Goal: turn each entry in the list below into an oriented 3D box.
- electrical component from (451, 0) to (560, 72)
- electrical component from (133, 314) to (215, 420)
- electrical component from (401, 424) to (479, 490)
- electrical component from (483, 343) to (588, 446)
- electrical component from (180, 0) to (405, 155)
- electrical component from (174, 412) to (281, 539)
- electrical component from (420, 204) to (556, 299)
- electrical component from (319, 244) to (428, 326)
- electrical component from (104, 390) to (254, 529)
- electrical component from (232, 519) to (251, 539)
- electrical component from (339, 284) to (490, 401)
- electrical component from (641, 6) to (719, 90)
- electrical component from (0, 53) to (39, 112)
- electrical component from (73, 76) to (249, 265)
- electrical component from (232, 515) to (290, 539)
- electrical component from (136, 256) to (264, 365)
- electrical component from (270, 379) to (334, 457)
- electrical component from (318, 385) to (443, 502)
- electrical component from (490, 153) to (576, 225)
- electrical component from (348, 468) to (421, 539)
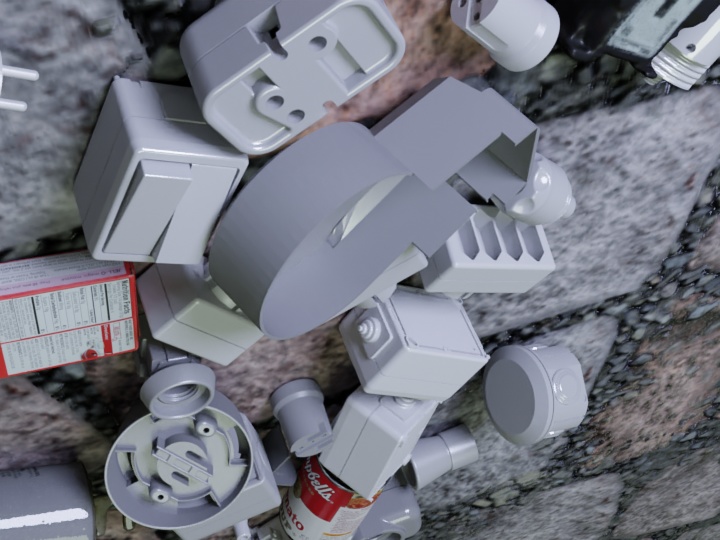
[{"bbox_3d":[0.075,-0.131,0.561,0.046,0.040,0.040,24,124,-40],"label":"electrical component"},{"bbox_3d":[-0.120,0.061,0.688,0.048,0.055,0.066,-8,142,-21],"label":"electrical component"},{"bbox_3d":[0.070,0.161,0.944,0.065,0.044,0.044,-18,145,-16],"label":"electrical component"},{"bbox_3d":[0.140,0.098,0.867,0.051,0.080,0.080,-6,142,-32],"label":"electrical component"},{"bbox_3d":[-0.034,-0.108,0.509,0.095,0.059,0.054,-32,144,13],"label":"electrical component"},{"bbox_3d":[-0.116,0.163,0.819,0.096,0.061,0.061,-23,145,-1],"label":"electrical component"},{"bbox_3d":[0.072,-0.005,0.720,0.083,0.047,0.075,1,152,-31],"label":"electrical component"},{"bbox_3d":[0.000,0.000,0.684,0.083,0.047,0.075,-29,145,8],"label":"electrical component"},{"bbox_3d":[-0.123,0.128,0.741,0.099,0.064,0.099,-2,107,-8],"label":"electrical component"},{"bbox_3d":[-0.101,0.187,0.860,0.035,0.061,0.035,-15,144,-11],"label":"electrical component"},{"bbox_3d":[0.030,0.052,0.757,0.096,0.061,0.061,11,133,-39],"label":"electrical component"},{"bbox_3d":[0.191,-0.138,0.614,0.043,0.043,0.081,8,135,-37],"label":"electrical component"},{"bbox_3d":[-0.183,-0.084,0.471,0.079,0.043,0.077,5,136,-35],"label":"electrical component"},{"bbox_3d":[-0.106,-0.042,0.555,0.062,0.061,0.096,3,138,-33],"label":"electrical component"},{"bbox_3d":[-0.074,0.253,0.980,0.064,0.042,0.081,-32,145,9],"label":"electrical component"},{"bbox_3d":[-0.082,0.011,0.650,0.077,0.047,0.066,-39,142,17],"label":"electrical component"},{"bbox_3d":[-0.043,0.111,0.807,0.040,0.046,0.040,-15,144,-11],"label":"electrical component"},{"bbox_3d":[0.014,0.116,0.823,0.062,0.061,0.096,-38,158,-47],"label":"electrical component"},{"bbox_3d":[0.115,-0.049,0.689,0.043,0.043,0.062,-42,142,25],"label":"electrical component"},{"bbox_3d":[0.005,0.223,0.970,0.095,0.059,0.053,-19,145,-7],"label":"electrical component"}]
